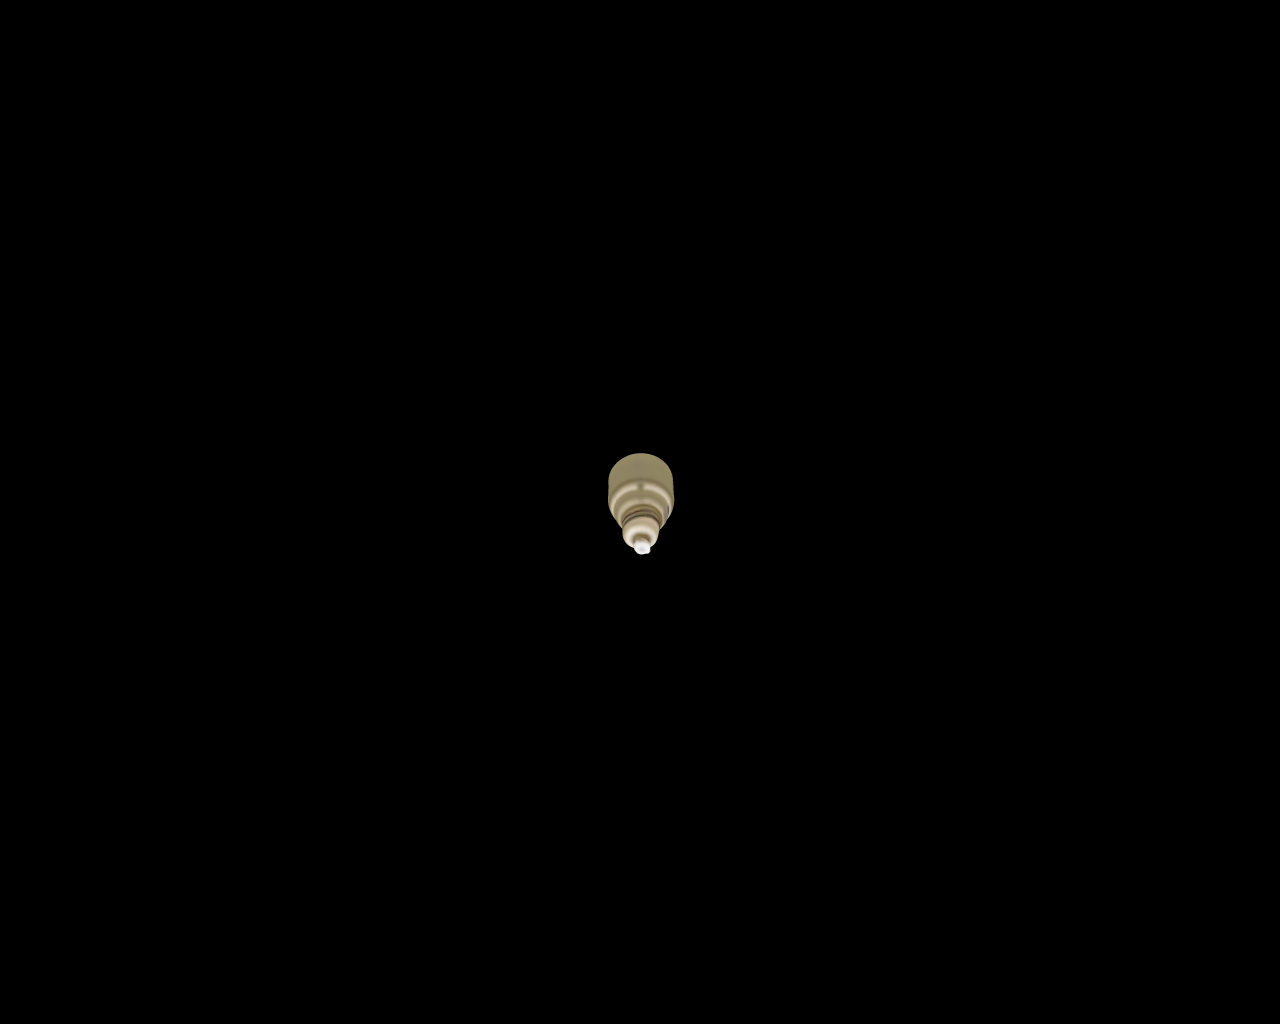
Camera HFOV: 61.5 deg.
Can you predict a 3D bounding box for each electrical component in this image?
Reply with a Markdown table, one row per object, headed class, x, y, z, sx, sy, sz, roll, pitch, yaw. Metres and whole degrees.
| class | x | y | z | sx | sy | sz | roll | pitch | yaw |
| --- | --- | --- | --- | --- | --- | --- | --- | --- | --- |
| electrical component | 0.001 | -0.003 | 0.650 | 0.040 | 0.040 | 0.078 | 0 | 39 | 0 |
